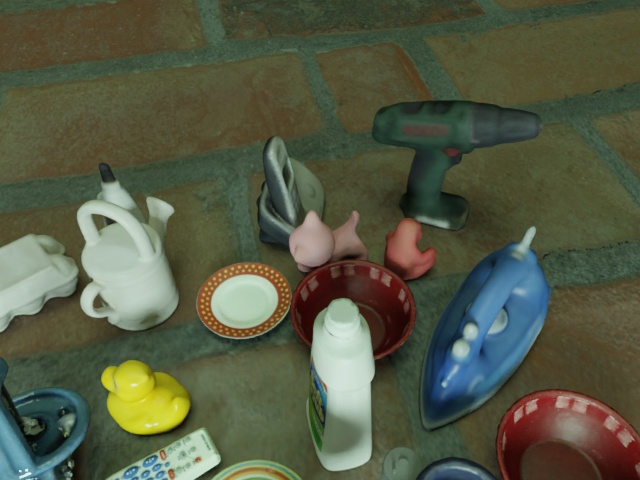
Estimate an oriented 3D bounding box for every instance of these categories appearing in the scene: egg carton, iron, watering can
[{"bbox_3d":[-0.417,0.057,0.792,0.150,0.069,0.107,-33,54,-26],"label":"egg carton"},{"bbox_3d":[0.198,0.099,0.690,0.118,0.141,0.259,26,53,24],"label":"iron"},{"bbox_3d":[-0.250,0.016,0.741,0.101,0.194,0.173,0,47,1],"label":"watering can"}]

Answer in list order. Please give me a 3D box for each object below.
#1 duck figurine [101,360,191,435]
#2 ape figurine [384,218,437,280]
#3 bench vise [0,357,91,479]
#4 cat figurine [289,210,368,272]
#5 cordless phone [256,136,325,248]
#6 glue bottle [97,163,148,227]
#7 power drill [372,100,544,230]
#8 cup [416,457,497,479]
[{"bbox_3d":[-0.205,0.175,0.666,0.104,0.086,0.077,11,48,12],"label":"duck figurine"},{"bbox_3d":[0.124,0.007,0.811,0.076,0.092,0.077,-31,53,-24],"label":"ape figurine"},{"bbox_3d":[-0.280,0.207,0.546,0.122,0.220,0.207,-21,50,-17],"label":"bench vise"},{"bbox_3d":[0.007,0.003,0.800,0.128,0.118,0.067,-29,53,-23],"label":"cat figurine"},{"bbox_3d":[-0.045,-0.091,0.842,0.094,0.185,0.147,3,47,5],"label":"cordless phone"},{"bbox_3d":[-0.282,-0.041,0.809,0.078,0.173,0.037,26,53,23],"label":"glue bottle"},{"bbox_3d":[0.189,-0.117,0.845,0.229,0.208,0.076,14,49,14],"label":"power drill"},{"bbox_3d":[0.118,0.278,0.558,0.118,0.095,0.091,-13,48,-11],"label":"cup"}]
